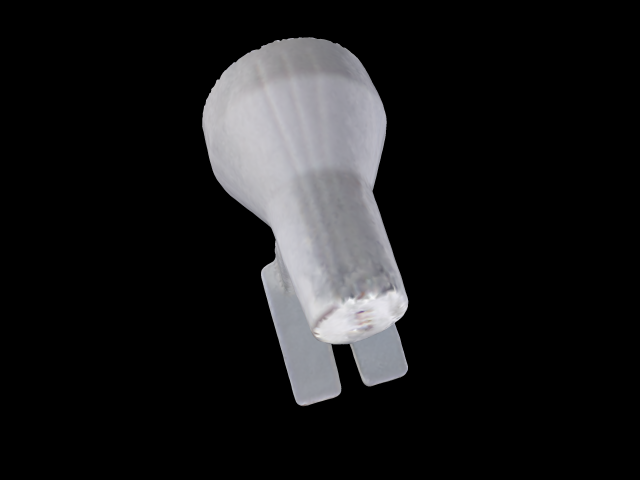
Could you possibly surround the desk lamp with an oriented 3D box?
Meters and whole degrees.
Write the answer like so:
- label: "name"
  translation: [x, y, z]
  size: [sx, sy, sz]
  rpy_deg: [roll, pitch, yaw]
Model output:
- label: "desk lamp"
  translation: [0.004, 0.001, 0.400]
  size: [0.118, 0.213, 0.203]
  rpy_deg: [-17, 74, -4]
